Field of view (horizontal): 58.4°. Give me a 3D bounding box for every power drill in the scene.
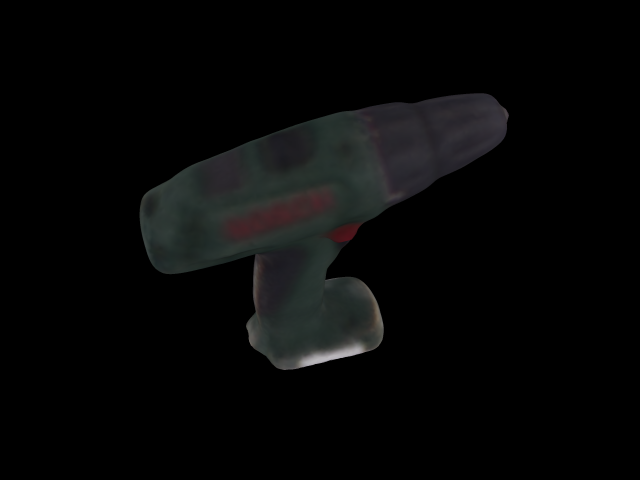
[{"bbox_3d":[0.004,0.001,0.400,0.230,0.208,0.075,-12,50,-10],"label":"power drill"}]
